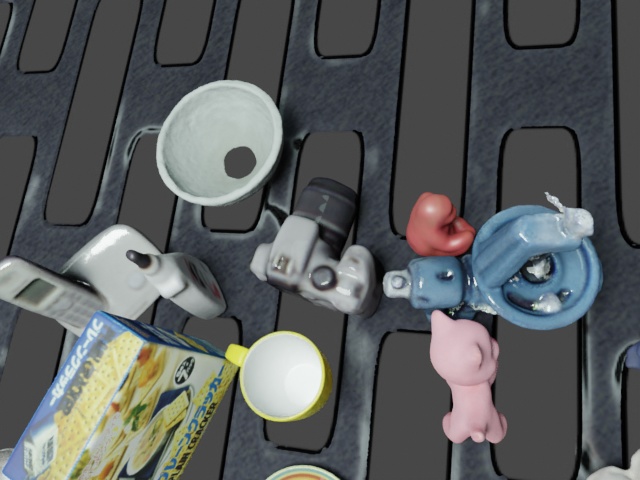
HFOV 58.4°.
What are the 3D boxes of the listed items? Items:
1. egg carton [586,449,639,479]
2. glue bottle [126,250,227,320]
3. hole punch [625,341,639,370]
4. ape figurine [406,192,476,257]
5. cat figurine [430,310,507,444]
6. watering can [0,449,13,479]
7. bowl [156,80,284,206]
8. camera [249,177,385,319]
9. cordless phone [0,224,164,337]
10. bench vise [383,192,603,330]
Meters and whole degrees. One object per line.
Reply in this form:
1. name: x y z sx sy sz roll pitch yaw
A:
1. egg carton: 0.306 0.263 0.497 0.107 0.069 0.150 -31 68 4
2. glue bottle: -0.163 0.040 0.637 0.037 0.173 0.078 -36 67 2
3. hole punch: 0.355 0.109 0.520 0.108 0.091 0.101 -33 68 3
4. ape figurine: 0.127 -0.021 0.621 0.076 0.092 0.078 -20 69 9
5. cat figurine: 0.143 0.133 0.555 0.067 0.118 0.128 -9 71 13
6. watering can: -0.326 0.271 0.599 0.172 0.194 0.101 -19 69 9
7. bowl: -0.116 -0.112 0.725 0.167 0.075 0.167 -4 72 14
8. camera: 0.006 0.002 0.642 0.142 0.101 0.137 18 79 20
9. cordless phone: -0.272 0.039 0.661 0.147 0.185 0.094 -45 67 -2
10. bench vise: 0.164 0.035 0.525 0.207 0.220 0.121 -25 68 7
